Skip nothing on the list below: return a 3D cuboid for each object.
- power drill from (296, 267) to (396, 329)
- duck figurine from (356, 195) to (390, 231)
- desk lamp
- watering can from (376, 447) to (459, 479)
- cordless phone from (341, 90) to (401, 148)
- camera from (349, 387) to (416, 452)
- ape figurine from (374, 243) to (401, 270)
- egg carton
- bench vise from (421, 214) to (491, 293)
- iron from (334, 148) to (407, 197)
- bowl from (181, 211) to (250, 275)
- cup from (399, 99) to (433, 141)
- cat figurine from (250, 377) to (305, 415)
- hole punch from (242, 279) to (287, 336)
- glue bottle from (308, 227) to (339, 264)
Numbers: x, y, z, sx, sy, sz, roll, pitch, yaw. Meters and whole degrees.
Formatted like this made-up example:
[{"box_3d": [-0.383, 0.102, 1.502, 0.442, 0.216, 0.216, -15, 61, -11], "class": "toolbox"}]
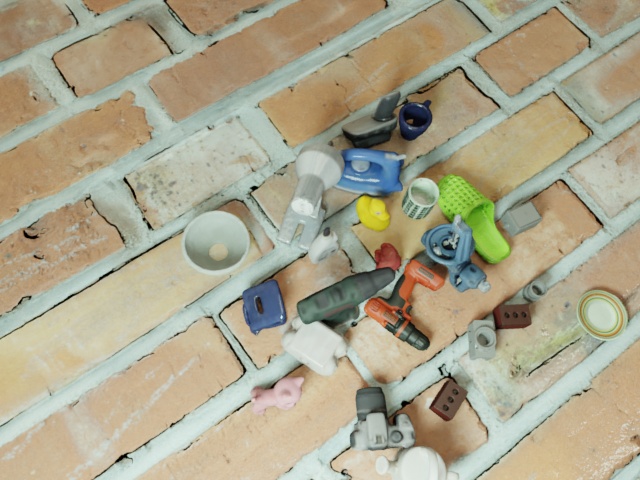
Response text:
[{"box_3d": [0.055, 0.139, 1.323, 0.230, 0.208, 0.075, -22, 72, -12], "class": "power drill"}, {"box_3d": [0.141, -0.080, 1.479, 0.077, 0.086, 0.104, -38, 76, -16], "class": "duck figurine"}, {"box_3d": [-0.024, -0.106, 1.407, 0.118, 0.213, 0.203, 18, 69, 3], "class": "desk lamp"}, {"box_3d": [0.207, 0.490, 1.210, 0.173, 0.194, 0.101, -11, 70, -9], "class": "watering can"}, {"box_3d": [0.140, -0.331, 1.521, 0.148, 0.185, 0.094, -26, 73, -13], "class": "cordless phone"}, {"box_3d": [0.136, 0.401, 1.288, 0.143, 0.101, 0.137, -4, 70, -6], "class": "camera"}, {"box_3d": [0.169, 0.043, 1.432, 0.076, 0.092, 0.078, 33, 70, 8], "class": "ape figurine"}, {"box_3d": [-0.012, 0.246, 1.352, 0.150, 0.069, 0.107, 31, 70, 7], "class": "egg carton"}, {"box_3d": [0.350, 0.024, 1.385, 0.207, 0.220, 0.122, 34, 71, 9], "class": "bench vise"}, {"box_3d": [0.098, -0.199, 1.491, 0.258, 0.141, 0.118, 5, 69, -3], "class": "iron"}, {"box_3d": [-0.254, 0.016, 1.417, 0.167, 0.075, 0.167, 2, 69, -4], "class": "bowl"}, {"box_3d": [0.262, -0.327, 1.578, 0.091, 0.095, 0.118, 36, 71, 9], "class": "cup"}, {"box_3d": [-0.094, 0.346, 1.281, 0.128, 0.118, 0.067, -10, 70, -8], "class": "cat figurine"}, {"box_3d": [-0.134, 0.160, 1.363, 0.101, 0.091, 0.108, -14, 71, -9], "class": "hole punch"}, {"box_3d": [0.013, 0.005, 1.390, 0.078, 0.173, 0.037, -27, 73, -13], "class": "glue bottle"}]
